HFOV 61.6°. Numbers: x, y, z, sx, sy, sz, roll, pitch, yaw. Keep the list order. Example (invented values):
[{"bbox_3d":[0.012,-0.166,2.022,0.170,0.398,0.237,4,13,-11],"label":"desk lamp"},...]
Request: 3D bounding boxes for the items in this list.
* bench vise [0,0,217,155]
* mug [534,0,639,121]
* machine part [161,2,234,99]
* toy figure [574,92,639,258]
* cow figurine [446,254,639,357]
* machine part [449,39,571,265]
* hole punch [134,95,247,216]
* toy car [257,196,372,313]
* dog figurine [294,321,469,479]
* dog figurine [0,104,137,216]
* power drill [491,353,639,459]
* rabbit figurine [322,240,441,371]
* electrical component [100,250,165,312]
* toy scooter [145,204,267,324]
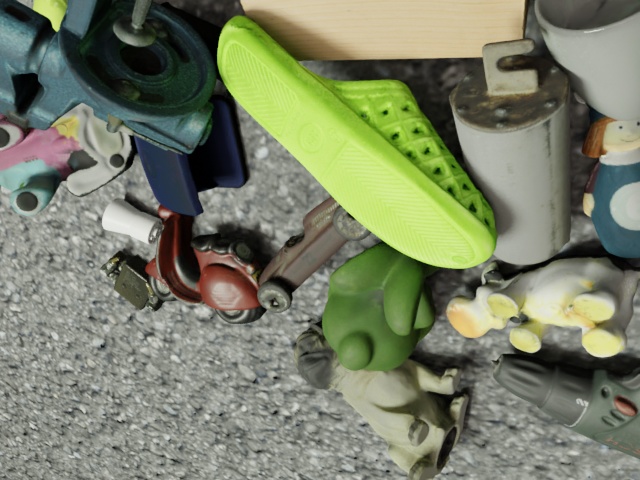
[{"bbox_3d":[-0.166,-0.165,0.404,0.223,0.129,0.240,34,141,-14],"label":"bench vise"},{"bbox_3d":[0.192,-0.135,0.365,0.081,0.110,0.107,-46,132,1],"label":"mug"},{"bbox_3d":[-0.104,-0.185,0.526,0.139,0.039,0.084,25,134,-7],"label":"machine part"},{"bbox_3d":[0.248,-0.063,0.433,0.064,0.058,0.154,-21,110,-9],"label":"toy figure"},{"bbox_3d":[0.203,0.051,0.504,0.167,0.098,0.068,-7,120,48],"label":"cow figurine"},{"bbox_3d":[0.155,-0.054,0.422,0.079,0.079,0.243,-2,147,25],"label":"machine part"},{"bbox_3d":[-0.155,-0.091,0.579,0.116,0.092,0.142,4,122,26],"label":"hole punch"},{"bbox_3d":[-0.001,-0.002,0.557,0.053,0.089,0.202,40,127,-6],"label":"toy car"},{"bbox_3d":[0.065,0.188,0.644,0.191,0.121,0.172,18,130,36],"label":"dog figurine"},{"bbox_3d":[-0.332,-0.115,0.642,0.219,0.191,0.108,23,137,54],"label":"dog figurine"},{"bbox_3d":[0.307,0.121,0.494,0.232,0.086,0.207,29,122,5],"label":"power drill"},{"bbox_3d":[0.066,0.034,0.526,0.121,0.159,0.170,32,111,16],"label":"rabbit figurine"},{"bbox_3d":[-0.254,0.058,0.732,0.102,0.045,0.078,43,124,-3],"label":"electrical component"},{"bbox_3d":[-0.141,0.023,0.646,0.184,0.075,0.135,10,120,24],"label":"toy scooter"}]
